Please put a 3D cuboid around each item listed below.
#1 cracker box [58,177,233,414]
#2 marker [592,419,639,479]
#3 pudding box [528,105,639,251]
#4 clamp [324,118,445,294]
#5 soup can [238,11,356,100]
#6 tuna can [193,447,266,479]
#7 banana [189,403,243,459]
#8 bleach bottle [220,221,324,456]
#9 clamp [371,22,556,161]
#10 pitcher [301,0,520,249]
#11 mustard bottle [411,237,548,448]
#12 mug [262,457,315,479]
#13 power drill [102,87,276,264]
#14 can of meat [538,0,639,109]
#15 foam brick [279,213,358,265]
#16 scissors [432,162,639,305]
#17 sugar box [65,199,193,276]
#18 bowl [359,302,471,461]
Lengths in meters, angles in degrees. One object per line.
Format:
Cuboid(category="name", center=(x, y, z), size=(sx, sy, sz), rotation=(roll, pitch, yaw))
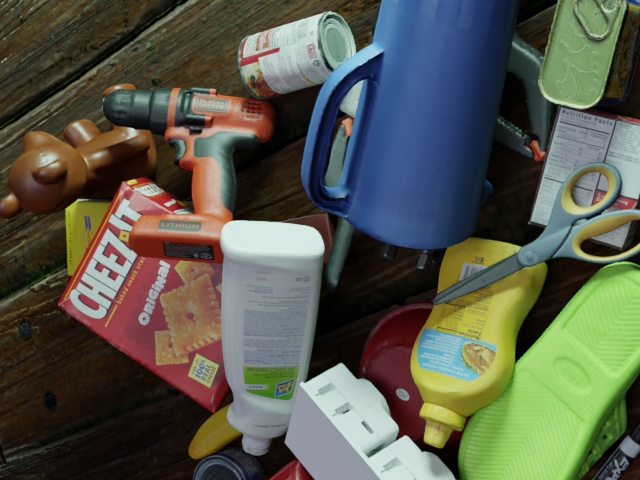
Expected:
Cuboid(category="cracker box", center=(-0.152, 0.057, 1.146), size=(0.214, 0.072, 0.164), rotation=(33, 103, 9))
Cuboid(category="marker", center=(0.268, 0.204, 0.964), size=(0.020, 0.020, 0.121), rotation=(40, 115, 23))
Cuboid(category="pudding box", center=(0.241, -0.056, 0.933), size=(0.090, 0.039, 0.113), rotation=(18, 104, 21))
Cuboid(category="clamp", center=(0.038, -0.032, 1.048), size=(0.039, 0.120, 0.171), rotation=(112, 136, -73))
Cuboid(category="soup can", center=(-0.023, -0.186, 1.078), size=(0.102, 0.068, 0.068), rotation=(-10, 90, 33))
Cuboid(category="tuna can", center=(-0.102, 0.280, 1.205), size=(0.086, 0.033, 0.086), rotation=(4, 98, 33))
Cuboid(category="banana", center=(-0.062, 0.198, 1.156), size=(0.198, 0.037, 0.069), rotation=(-9, 68, 29))
Cuboid(category="bleach bottle", center=(-0.059, 0.107, 1.064), size=(0.102, 0.068, 0.251), rotation=(4, 117, -10))
Cuboid(category="clamp", center=(0.146, -0.160, 0.987), size=(0.165, 0.036, 0.210), rotation=(-26, 82, 29))
Cuboid(category="pitcher", center=(0.084, -0.122, 0.908), size=(0.145, 0.149, 0.243), rotation=(21, 125, 19))
Cuboid(category="mustard bottle", center=(0.134, 0.096, 0.969), size=(0.096, 0.058, 0.191), rotation=(12, 75, 38))
Cuboid(category="mug", center=(-0.003, 0.274, 1.107), size=(0.117, 0.093, 0.082), rotation=(30, 130, -17))
Cuboid(category="power drill", center=(-0.145, -0.073, 1.097), size=(0.184, 0.057, 0.187), rotation=(5, 65, 3))
Cuboid(category="can of meat", center=(0.235, -0.163, 0.903), size=(0.058, 0.083, 0.102), rotation=(19, 106, 30))
Cuboid(category="foam brick", center=(-0.007, 0.001, 1.100), size=(0.078, 0.051, 0.053), rotation=(-8, 89, 33))
Cuboid(category="scissors", center=(0.185, -0.007, 0.926), size=(0.202, 0.016, 0.096), rotation=(-12, 91, 19))
Cuboid(category="sugar box", center=(-0.218, 0.000, 1.241), size=(0.177, 0.048, 0.093), rotation=(2, 97, 34))
Cuboid(category="bowl", center=(0.095, 0.145, 1.048), size=(0.162, 0.055, 0.162), rotation=(5, 99, 33))
